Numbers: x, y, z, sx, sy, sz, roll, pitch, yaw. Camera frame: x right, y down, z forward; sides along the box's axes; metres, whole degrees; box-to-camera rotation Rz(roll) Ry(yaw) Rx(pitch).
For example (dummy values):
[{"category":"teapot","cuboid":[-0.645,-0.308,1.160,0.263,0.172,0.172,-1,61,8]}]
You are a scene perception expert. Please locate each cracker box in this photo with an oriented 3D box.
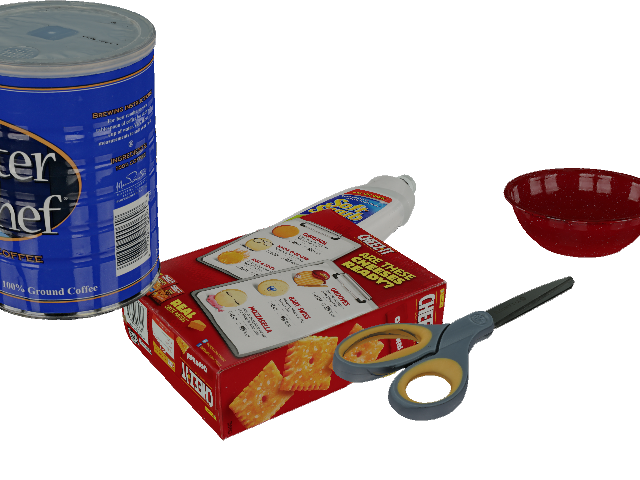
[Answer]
[{"category":"cracker box","cuboid":[-0.031,0.059,0.869,0.213,0.072,0.164,-18,34,-30]}]

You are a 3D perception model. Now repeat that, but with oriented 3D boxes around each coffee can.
[{"category":"coffee can","cuboid":[-0.137,-0.044,0.564,0.103,0.140,0.103,2,29,-1]}]

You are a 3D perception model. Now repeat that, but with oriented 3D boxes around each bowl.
[{"category":"bowl","cuboid":[0.271,-0.025,1.105,0.162,0.055,0.162,-2,23,1]}]

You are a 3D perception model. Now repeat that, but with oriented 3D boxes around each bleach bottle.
[{"category":"bleach bottle","cuboid":[0.030,-0.022,1.286,0.103,0.068,0.250,22,38,30]}]

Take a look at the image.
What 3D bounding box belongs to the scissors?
[{"category":"scissors","cuboid":[0.107,0.070,0.706,0.201,0.016,0.096,-11,36,-19]}]
